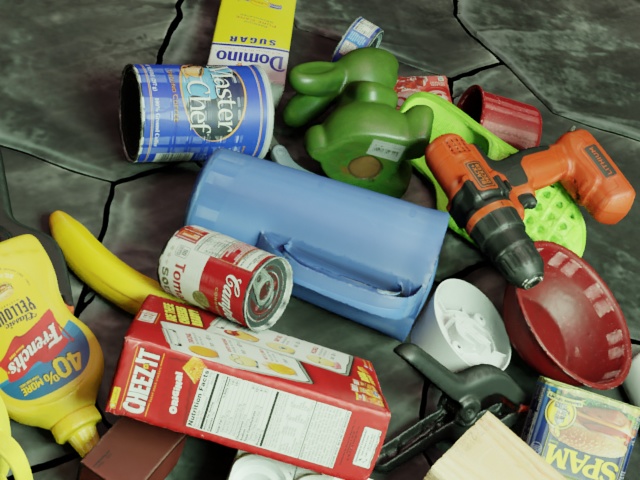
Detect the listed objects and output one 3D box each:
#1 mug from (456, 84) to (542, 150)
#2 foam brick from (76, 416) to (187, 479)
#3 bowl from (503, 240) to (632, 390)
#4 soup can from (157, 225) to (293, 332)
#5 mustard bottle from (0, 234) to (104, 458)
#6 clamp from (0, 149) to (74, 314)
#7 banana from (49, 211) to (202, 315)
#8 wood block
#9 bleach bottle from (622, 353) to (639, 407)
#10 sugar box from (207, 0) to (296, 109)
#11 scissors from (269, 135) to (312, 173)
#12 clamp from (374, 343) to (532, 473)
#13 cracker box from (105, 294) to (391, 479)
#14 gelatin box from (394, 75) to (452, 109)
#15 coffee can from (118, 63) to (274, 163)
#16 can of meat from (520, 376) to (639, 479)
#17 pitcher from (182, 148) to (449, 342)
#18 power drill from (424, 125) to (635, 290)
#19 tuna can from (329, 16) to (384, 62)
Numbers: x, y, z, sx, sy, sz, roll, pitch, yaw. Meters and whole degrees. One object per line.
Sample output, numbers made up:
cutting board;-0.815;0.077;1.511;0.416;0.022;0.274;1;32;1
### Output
mug;0.207;-0.120;1.236;0.081;0.093;0.117;13;27;-15
foam brick;-0.153;0.180;0.863;0.053;0.051;0.078;33;47;11
bowl;0.233;0.083;1.056;0.161;0.055;0.162;24;47;-29
soup can;-0.084;0.032;0.938;0.102;0.068;0.068;20;41;29
mustard bottle;-0.236;0.095;0.888;0.096;0.058;0.192;-29;76;-20
clamp;-0.297;0.000;0.978;0.210;0.036;0.164;34;55;9
banana;-0.178;0.036;0.997;0.198;0.037;0.069;27;28;3
wood block;0.180;0.257;0.889;0.206;0.091;0.090;41;49;17
bleach bottle;0.382;0.220;1.018;0.102;0.068;0.251;-3;53;-22
sugar box;-0.082;-0.237;1.269;0.093;0.048;0.176;12;45;-9
scissors;-0.025;-0.085;1.165;0.096;0.016;0.202;2;54;-24
clamp;0.118;0.160;0.969;0.171;0.120;0.039;14;16;-31
cracker box;-0.058;0.121;0.885;0.213;0.072;0.164;17;7;-5
gelatin box;0.112;-0.162;1.271;0.089;0.030;0.073;-2;49;-4
coffee can;-0.131;-0.133;1.117;0.140;0.103;0.103;-3;51;-23
can of meat;0.236;0.179;0.975;0.102;0.057;0.084;18;87;-4
pitcher;-0.007;0.001;1.022;0.243;0.149;0.145;19;67;2
power drill;0.216;-0.040;1.050;0.187;0.057;0.184;-10;56;-29
tuna can;0.041;-0.221;1.272;0.034;0.086;0.086;31;46;6
